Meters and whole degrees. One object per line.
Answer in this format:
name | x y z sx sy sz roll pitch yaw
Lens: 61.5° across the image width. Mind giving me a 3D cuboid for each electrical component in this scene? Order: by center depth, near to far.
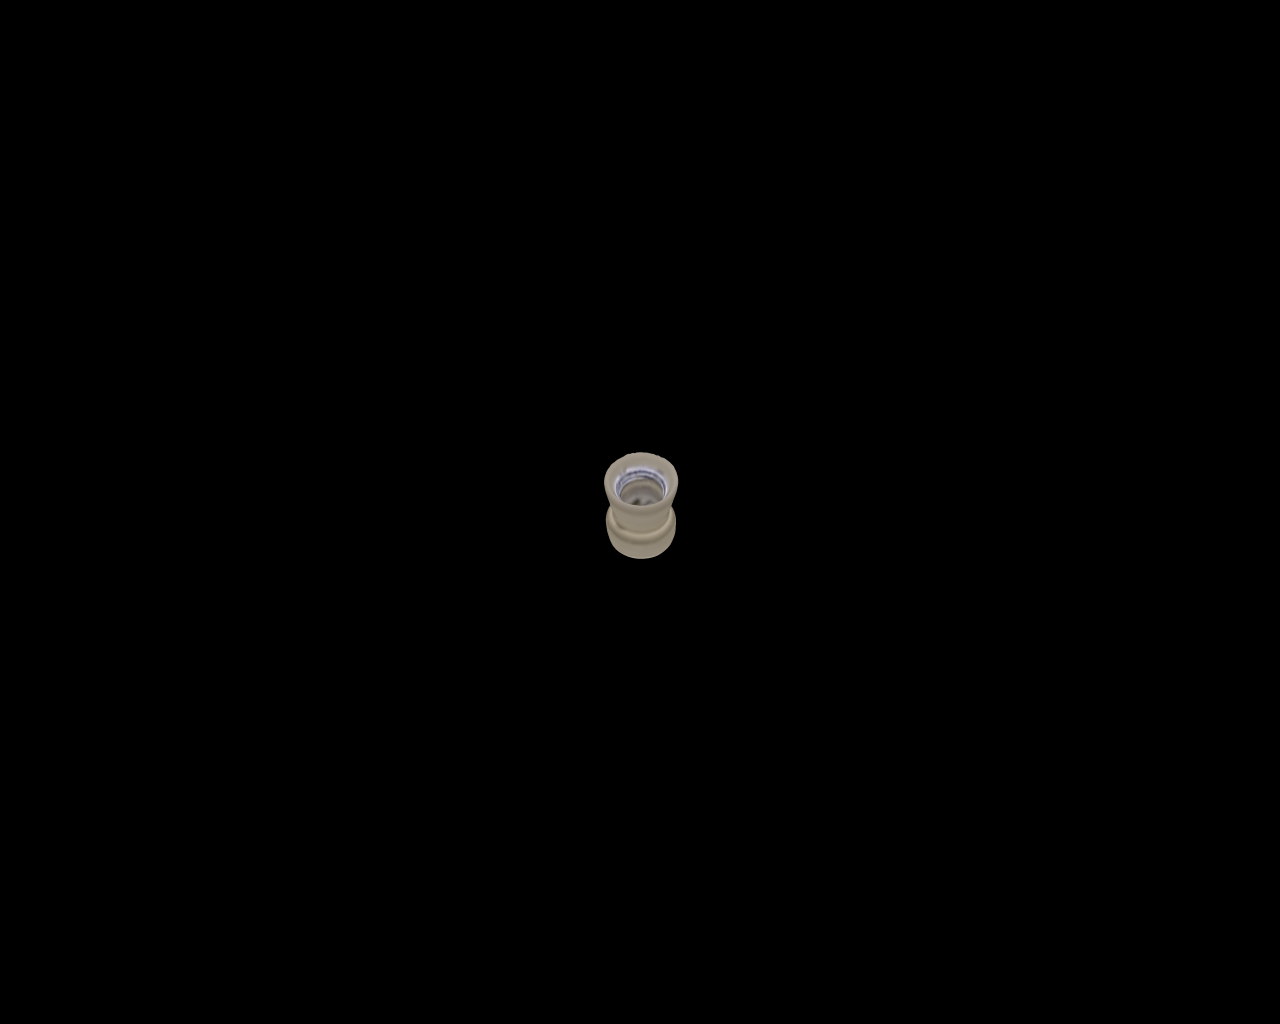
electrical component | 0.001 -0.003 0.650 0.045 0.045 0.055 0 -39 0
